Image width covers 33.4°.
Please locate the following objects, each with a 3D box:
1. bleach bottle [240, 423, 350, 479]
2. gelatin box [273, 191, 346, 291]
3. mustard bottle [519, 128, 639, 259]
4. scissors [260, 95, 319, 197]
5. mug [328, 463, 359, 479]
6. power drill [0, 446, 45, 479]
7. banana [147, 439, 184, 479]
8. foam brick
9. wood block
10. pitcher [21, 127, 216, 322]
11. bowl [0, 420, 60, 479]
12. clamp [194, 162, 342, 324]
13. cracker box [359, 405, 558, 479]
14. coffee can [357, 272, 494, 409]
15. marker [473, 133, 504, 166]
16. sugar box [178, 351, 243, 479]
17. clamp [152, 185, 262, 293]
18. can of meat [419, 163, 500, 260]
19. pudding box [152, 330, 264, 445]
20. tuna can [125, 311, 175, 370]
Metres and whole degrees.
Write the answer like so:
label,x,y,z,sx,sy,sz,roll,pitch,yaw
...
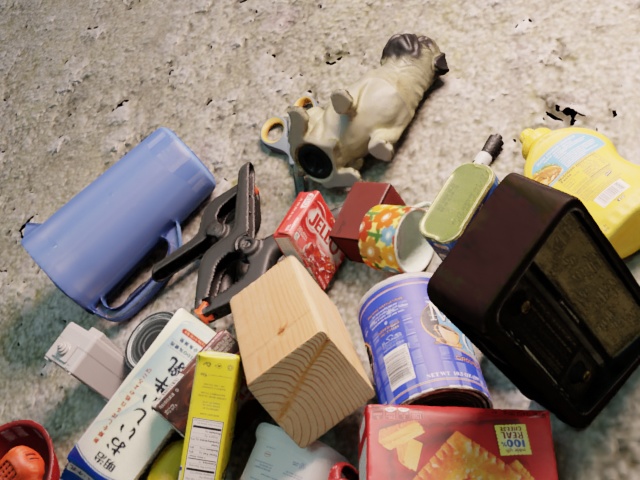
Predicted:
label,x,y,z,sx,sy,sz,roll,pitch,yaw
bleach bottle,-0.065,0.307,1.019,0.103,0.068,0.250,10,66,41
gelatin box,-0.008,0.001,1.187,0.030,0.089,0.073,-2,42,37
mustard bottle,0.262,-0.062,1.075,0.096,0.058,0.192,-40,43,0
scissors,-0.044,-0.101,1.359,0.096,0.016,0.201,-12,51,31
mug,0.027,0.259,0.975,0.093,0.081,0.117,-19,48,23
power drill,-0.323,0.341,1.124,0.188,0.057,0.184,46,103,21
banana,-0.155,0.287,1.116,0.070,0.037,0.198,-18,48,23
foam brick,0.055,-0.019,1.196,0.053,0.051,0.078,8,62,41
wood block,-0.024,0.105,1.076,0.091,0.090,0.206,-37,21,5
pitcher,-0.246,-0.022,1.373,0.243,0.149,0.145,-43,27,-5
bowl,-0.357,0.294,1.243,0.162,0.055,0.162,-19,48,23
clamp,-0.070,0.012,1.252,0.165,0.036,0.210,18,67,28
cracker box,0.115,0.243,0.881,0.164,0.072,0.213,3,51,-2
coffee can,0.098,0.116,1.021,0.103,0.102,0.140,-27,45,15
marker,0.167,-0.069,1.177,0.020,0.020,0.121,23,72,44
sugar box,-0.110,0.200,1.057,0.048,0.093,0.176,6,85,1
clamp,-0.133,-0.001,1.322,0.120,0.039,0.171,12,61,21
can of meat,0.156,-0.017,1.098,0.058,0.083,0.102,19,69,42
pudding box,-0.109,0.165,1.132,0.113,0.090,0.039,-47,10,-12
tuna can,-0.189,0.128,1.269,0.086,0.033,0.086,-19,48,23
